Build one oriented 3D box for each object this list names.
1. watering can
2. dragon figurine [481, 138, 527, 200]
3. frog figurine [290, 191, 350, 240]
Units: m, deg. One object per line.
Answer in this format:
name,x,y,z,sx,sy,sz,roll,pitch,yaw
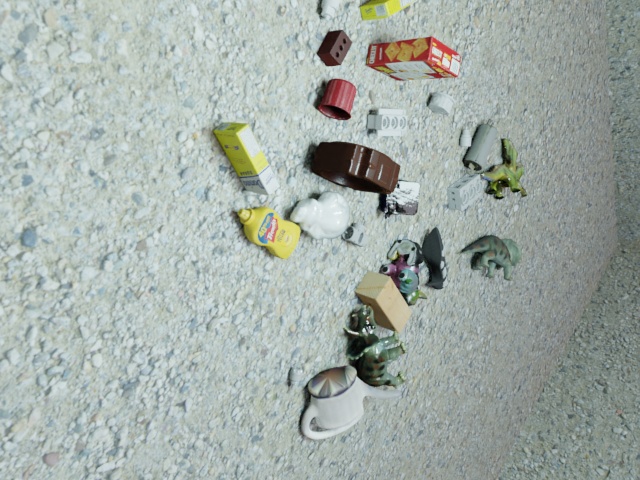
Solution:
watering can,0.091,0.478,1.579,0.350,0.105,0.220,-22,118,-20
dragon figurine,0.764,-0.306,2.139,0.407,0.121,0.246,21,67,-48
frog figurine,0.004,-0.069,1.373,0.159,0.124,0.136,15,109,-58
